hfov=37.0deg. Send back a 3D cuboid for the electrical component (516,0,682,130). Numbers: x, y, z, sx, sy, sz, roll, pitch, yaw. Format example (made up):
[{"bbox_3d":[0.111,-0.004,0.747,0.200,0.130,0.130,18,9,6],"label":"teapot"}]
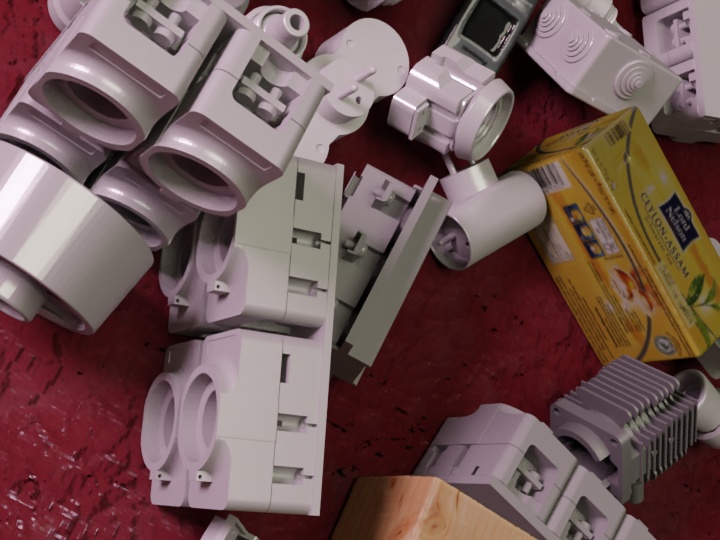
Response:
[{"bbox_3d":[0.173,-0.152,0.779,0.100,0.099,0.048,19,116,-34],"label":"electrical component"}]

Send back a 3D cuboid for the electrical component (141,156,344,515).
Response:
[{"bbox_3d":[-0.067,0.037,0.592,0.060,0.105,0.186,11,75,-30],"label":"electrical component"}]

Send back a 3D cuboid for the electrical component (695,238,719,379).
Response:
[{"bbox_3d":[0.268,0.031,0.823,0.050,0.055,0.089,-22,70,-37],"label":"electrical component"}]

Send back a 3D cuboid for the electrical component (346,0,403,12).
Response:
[{"bbox_3d":[0.014,-0.213,0.705,0.051,0.080,0.080,-33,99,-27],"label":"electrical component"}]

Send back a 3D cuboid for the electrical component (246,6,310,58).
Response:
[{"bbox_3d":[-0.053,-0.141,0.659,0.043,0.062,0.043,6,78,-31],"label":"electrical component"}]

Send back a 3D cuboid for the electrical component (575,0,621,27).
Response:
[{"bbox_3d":[0.183,-0.200,0.834,0.061,0.035,0.035,36,65,-25],"label":"electrical component"}]

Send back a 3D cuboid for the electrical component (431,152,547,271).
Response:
[{"bbox_3d":[0.079,-0.051,0.736,0.077,0.044,0.079,-29,97,-33],"label":"electrical component"}]

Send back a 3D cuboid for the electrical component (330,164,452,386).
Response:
[{"bbox_3d":[0.000,0.000,0.665,0.063,0.078,0.121,28,66,-1],"label":"electrical component"}]

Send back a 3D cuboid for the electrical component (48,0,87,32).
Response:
[{"bbox_3d":[-0.151,-0.155,0.609,0.040,0.046,0.040,6,78,-31],"label":"electrical component"}]

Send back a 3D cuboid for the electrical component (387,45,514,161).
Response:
[{"bbox_3d":[0.064,-0.107,0.708,0.057,0.058,0.078,32,47,19],"label":"electrical component"}]

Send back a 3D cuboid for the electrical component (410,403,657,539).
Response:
[{"bbox_3d":[0.118,0.158,0.696,0.150,0.089,0.061,45,61,-18],"label":"electrical component"}]

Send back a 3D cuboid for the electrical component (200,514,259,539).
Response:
[{"bbox_3d":[-0.059,0.173,0.590,0.042,0.064,0.081,-60,153,-26],"label":"electrical component"}]

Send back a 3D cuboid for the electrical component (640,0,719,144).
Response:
[{"bbox_3d":[0.280,-0.184,0.876,0.089,0.062,0.150,3,80,-32],"label":"electrical component"}]

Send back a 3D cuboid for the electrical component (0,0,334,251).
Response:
[{"bbox_3d":[-0.111,-0.072,0.535,0.105,0.186,0.060,34,65,-21],"label":"electrical component"}]

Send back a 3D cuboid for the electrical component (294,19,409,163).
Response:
[{"bbox_3d":[-0.016,-0.109,0.669,0.052,0.074,0.138,51,60,-14],"label":"electrical component"}]

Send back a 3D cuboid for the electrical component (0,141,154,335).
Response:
[{"bbox_3d":[-0.166,-0.009,0.541,0.108,0.108,0.060,39,69,-21],"label":"electrical component"}]

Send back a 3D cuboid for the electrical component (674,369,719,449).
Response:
[{"bbox_3d":[0.264,0.108,0.824,0.055,0.045,0.045,32,66,-24],"label":"electrical component"}]
